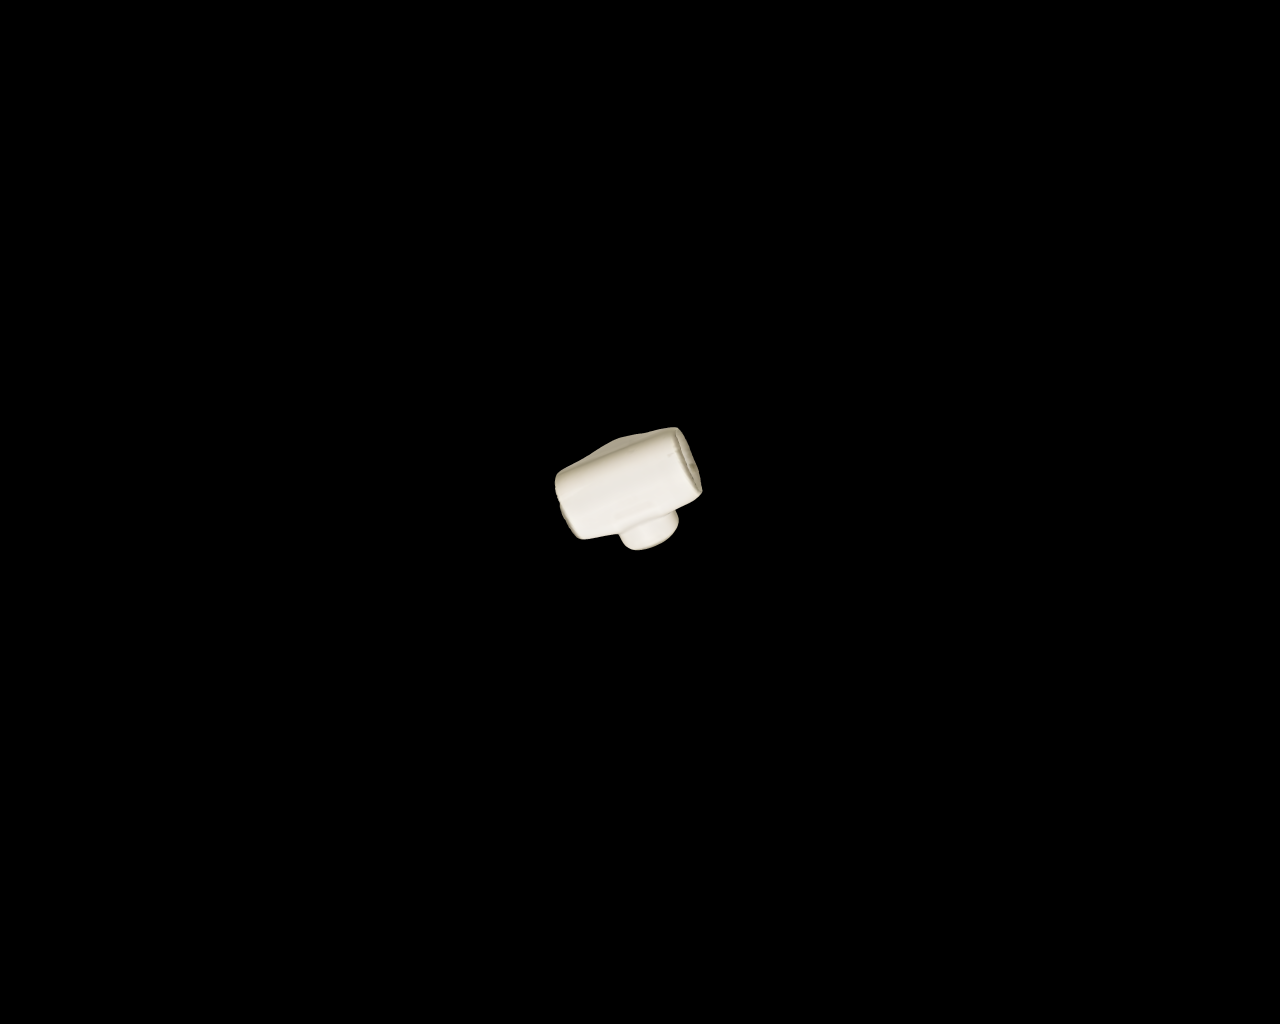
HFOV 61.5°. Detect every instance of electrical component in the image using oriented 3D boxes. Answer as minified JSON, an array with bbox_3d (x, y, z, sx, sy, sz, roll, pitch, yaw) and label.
[{"bbox_3d":[0.001,-0.003,0.650,0.077,0.079,0.043,-22,25,10],"label":"electrical component"}]
